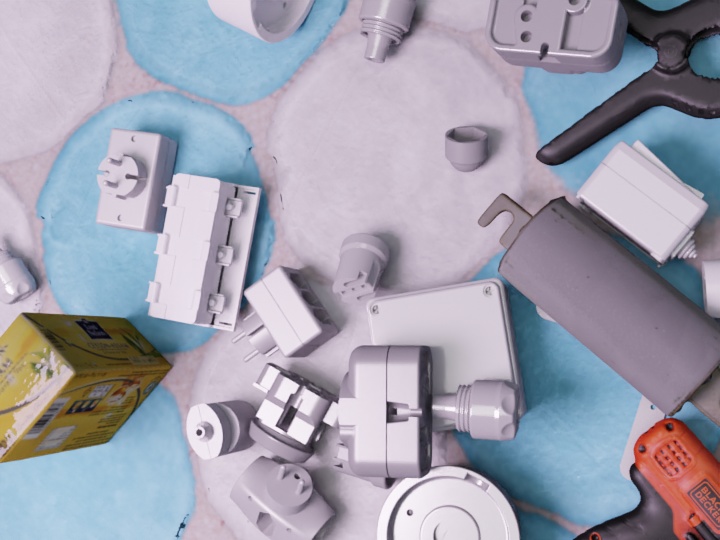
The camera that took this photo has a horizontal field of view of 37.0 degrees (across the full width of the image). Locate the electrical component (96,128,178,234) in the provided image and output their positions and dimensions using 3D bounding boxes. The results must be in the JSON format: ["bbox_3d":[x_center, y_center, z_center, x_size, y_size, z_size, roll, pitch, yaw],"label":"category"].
[{"bbox_3d":[-0.197,-0.077,0.909,0.047,0.076,0.083,9,88,15],"label":"electrical component"}]

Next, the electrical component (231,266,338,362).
[{"bbox_3d":[-0.071,0.045,0.882,0.077,0.047,0.065,-36,77,11],"label":"electrical component"}]

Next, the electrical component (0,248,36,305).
[{"bbox_3d":[-0.316,-0.002,0.952,0.035,0.035,0.061,-33,87,10],"label":"electrical component"}]

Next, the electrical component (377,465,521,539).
[{"bbox_3d":[0.072,0.201,0.826,0.108,0.060,0.108,-1,86,15],"label":"electrical component"}]

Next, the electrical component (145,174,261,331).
[{"bbox_3d":[-0.135,-0.016,0.895,0.079,0.063,0.121,10,88,15],"label":"electrical component"}]

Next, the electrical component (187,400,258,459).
[{"bbox_3d":[-0.114,0.128,0.869,0.043,0.081,0.043,-1,85,14],"label":"electrical component"}]

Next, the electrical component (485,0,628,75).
[{"bbox_3d":[0.149,-0.181,0.807,0.095,0.059,0.053,10,90,23],"label":"electrical component"}]

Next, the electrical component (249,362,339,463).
[{"bbox_3d":[-0.054,0.118,0.867,0.078,0.058,0.057,28,91,11],"label":"electrical component"}]

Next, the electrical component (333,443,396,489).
[{"bbox_3d":[0.006,0.150,0.859,0.046,0.040,0.040,12,89,21],"label":"electrical component"}]

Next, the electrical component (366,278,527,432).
[{"bbox_3d":[0.068,0.069,0.839,0.109,0.056,0.108,-10,83,13],"label":"electrical component"}]

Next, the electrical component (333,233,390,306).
[{"bbox_3d":[0.000,0.000,0.861,0.040,0.040,0.046,4,50,15],"label":"electrical component"}]

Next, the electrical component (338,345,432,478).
[{"bbox_3d":[0.020,0.103,0.790,0.059,0.054,0.095,-1,86,14],"label":"electrical component"}]

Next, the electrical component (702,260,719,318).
[{"bbox_3d":[0.296,0.012,0.792,0.081,0.043,0.043,-3,85,14],"label":"electrical component"}]

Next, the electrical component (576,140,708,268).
[{"bbox_3d":[0.219,-0.047,0.806,0.096,0.062,0.061,40,96,14],"label":"electrical component"}]

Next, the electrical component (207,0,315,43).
[{"bbox_3d":[-0.083,-0.247,0.879,0.060,0.108,0.108,23,92,21],"label":"electrical component"}]

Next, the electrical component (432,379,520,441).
[{"bbox_3d":[0.084,0.101,0.780,0.062,0.043,0.043,2,86,16],"label":"electrical component"}]

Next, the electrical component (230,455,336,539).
[{"bbox_3d":[-0.059,0.180,0.856,0.077,0.079,0.043,36,53,14],"label":"electrical component"}]

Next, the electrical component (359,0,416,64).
[{"bbox_3d":[0.019,-0.201,0.880,0.043,0.043,0.062,15,91,15],"label":"electrical component"}]
